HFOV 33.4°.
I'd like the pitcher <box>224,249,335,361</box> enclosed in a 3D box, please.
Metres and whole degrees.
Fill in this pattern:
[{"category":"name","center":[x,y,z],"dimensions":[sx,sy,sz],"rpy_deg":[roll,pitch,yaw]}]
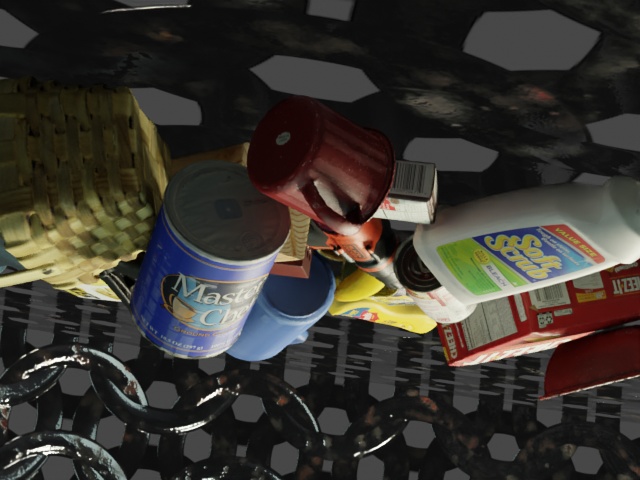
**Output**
[{"category":"pitcher","center":[-0.074,0.076,1.422],"dimensions":[0.149,0.145,0.243],"rpy_deg":[-18,172,-21]}]

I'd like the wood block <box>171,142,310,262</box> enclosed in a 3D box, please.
[{"category":"wood block","center":[-0.108,-0.027,1.040],"dimensions":[0.090,0.091,0.207],"rpy_deg":[19,164,-39]}]

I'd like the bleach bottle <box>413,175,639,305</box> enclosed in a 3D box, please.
[{"category":"bleach bottle","center":[0.202,-0.010,0.946],"dimensions":[0.102,0.068,0.251],"rpy_deg":[50,143,-15]}]

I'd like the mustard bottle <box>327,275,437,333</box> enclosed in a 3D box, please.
[{"category":"mustard bottle","center":[0.070,0.087,1.518],"dimensions":[0.191,0.058,0.096],"rpy_deg":[13,167,-17]}]

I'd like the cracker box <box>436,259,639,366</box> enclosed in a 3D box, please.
[{"category":"cracker box","center":[0.251,0.084,1.204],"dimensions":[0.164,0.072,0.214],"rpy_deg":[-7,167,-20]}]

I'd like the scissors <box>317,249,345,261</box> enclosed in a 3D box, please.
[{"category":"scissors","center":[0.030,-0.004,1.230],"dimensions":[0.096,0.016,0.202],"rpy_deg":[5,166,5]}]

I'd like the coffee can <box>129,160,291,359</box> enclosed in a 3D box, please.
[{"category":"coffee can","center":[-0.093,0.018,0.880],"dimensions":[0.102,0.103,0.140],"rpy_deg":[12,138,-15]}]

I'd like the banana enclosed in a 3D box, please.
[{"category":"banana","center":[0.057,0.026,1.240],"dimensions":[0.069,0.037,0.198],"rpy_deg":[15,152,5]}]

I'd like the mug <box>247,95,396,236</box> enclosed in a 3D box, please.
[{"category":"mug","center":[0.000,-0.051,0.819],"dimensions":[0.093,0.117,0.081],"rpy_deg":[-39,137,27]}]

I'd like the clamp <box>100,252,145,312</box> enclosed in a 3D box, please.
[{"category":"clamp","center":[-0.209,0.021,1.053],"dimensions":[0.210,0.036,0.165],"rpy_deg":[33,150,-9]}]

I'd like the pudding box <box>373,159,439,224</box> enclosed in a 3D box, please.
[{"category":"pudding box","center":[0.050,-0.047,0.969],"dimensions":[0.113,0.039,0.090],"rpy_deg":[9,170,10]}]

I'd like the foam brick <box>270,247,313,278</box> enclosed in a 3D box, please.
[{"category":"foam brick","center":[-0.038,0.011,1.258],"dimensions":[0.051,0.053,0.078],"rpy_deg":[7,169,7]}]

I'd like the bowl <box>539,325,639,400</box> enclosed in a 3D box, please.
[{"category":"bowl","center":[0.313,0.130,1.171],"dimensions":[0.162,0.055,0.162],"rpy_deg":[-13,169,-3]}]

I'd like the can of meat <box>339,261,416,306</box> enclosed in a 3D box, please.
[{"category":"can of meat","center":[0.090,0.051,1.342],"dimensions":[0.083,0.057,0.102],"rpy_deg":[17,166,-43]}]

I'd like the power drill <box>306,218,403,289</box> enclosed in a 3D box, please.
[{"category":"power drill","center":[-0.007,0.001,1.131],"dimensions":[0.188,0.057,0.184],"rpy_deg":[-2,151,29]}]

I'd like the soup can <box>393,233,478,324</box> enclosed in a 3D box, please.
[{"category":"soup can","center":[0.123,0.041,1.110],"dimensions":[0.069,0.068,0.102],"rpy_deg":[3,158,24]}]
